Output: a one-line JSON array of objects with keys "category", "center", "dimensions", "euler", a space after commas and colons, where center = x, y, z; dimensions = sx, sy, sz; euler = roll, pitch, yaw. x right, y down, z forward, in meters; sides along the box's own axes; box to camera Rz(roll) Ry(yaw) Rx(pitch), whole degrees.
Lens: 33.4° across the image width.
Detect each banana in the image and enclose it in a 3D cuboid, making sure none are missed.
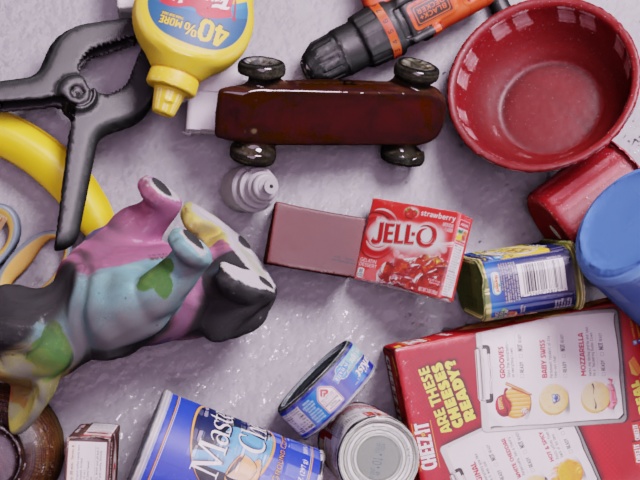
[{"category": "banana", "center": [-0.245, -0.061, 0.884], "dimensions": [0.197, 0.037, 0.070], "euler": [27, 98, -5]}]

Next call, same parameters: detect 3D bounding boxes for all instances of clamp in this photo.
[{"category": "clamp", "center": [-0.209, -0.117, 0.863], "dimensions": [0.164, 0.036, 0.209], "euler": [38, 68, -7]}]

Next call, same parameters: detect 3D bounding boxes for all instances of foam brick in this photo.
[{"category": "foam brick", "center": [-0.006, 0.001, 0.903], "dimensions": [0.078, 0.051, 0.053], "euler": [11, 87, -7]}]

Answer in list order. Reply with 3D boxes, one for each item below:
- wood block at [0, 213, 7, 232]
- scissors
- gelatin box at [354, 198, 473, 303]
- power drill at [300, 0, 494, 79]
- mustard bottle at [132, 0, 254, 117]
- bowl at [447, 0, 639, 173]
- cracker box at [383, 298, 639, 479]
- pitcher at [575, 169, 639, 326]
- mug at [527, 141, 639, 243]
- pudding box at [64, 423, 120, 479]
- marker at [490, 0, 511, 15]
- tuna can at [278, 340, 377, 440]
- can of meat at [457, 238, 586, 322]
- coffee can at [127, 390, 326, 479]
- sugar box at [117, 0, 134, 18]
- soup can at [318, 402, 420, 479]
[{"category": "wood block", "center": [-0.346, 0.043, 0.828], "dimensions": [0.090, 0.091, 0.206], "euler": [30, 85, 6]}, {"category": "scissors", "center": [-0.297, 0.051, 0.881], "dimensions": [0.201, 0.016, 0.096], "euler": [-40, 92, -8]}, {"category": "gelatin box", "center": [0.077, 0.007, 0.901], "dimensions": [0.089, 0.030, 0.073], "euler": [13, 87, 35]}, {"category": "power drill", "center": [0.038, -0.245, 0.904], "dimensions": [0.184, 0.057, 0.187], "euler": [-28, 105, -5]}, {"category": "mustard bottle", "center": [-0.097, -0.190, 0.852], "dimensions": [0.096, 0.058, 0.191], "euler": [18, 84, -14]}, {"category": "bowl", "center": [0.193, -0.124, 0.913], "dimensions": [0.162, 0.055, 0.162], "euler": [-7, 70, 19]}, {"category": "cracker box", "center": [0.175, 0.148, 0.911], "dimensions": [0.213, 0.072, 0.164], "euler": [-11, 88, -7]}, {"category": "pitcher", "center": [0.327, 0.036, 0.862], "dimensions": [0.242, 0.145, 0.149], "euler": [34, 60, -28]}, {"category": "mug", "center": [0.239, -0.020, 0.924], "dimensions": [0.081, 0.093, 0.117], "euler": [-35, 123, -3]}, {"category": "pudding box", "center": [-0.183, 0.207, 0.852], "dimensions": [0.039, 0.090, 0.113], "euler": [1, 87, -7]}, {"category": "marker", "center": [0.143, -0.244, 0.949], "dimensions": [0.020, 0.020, 0.121], "euler": [-25, 91, -8]}, {"category": "tuna can", "center": [0.005, 0.123, 0.882], "dimensions": [0.086, 0.086, 0.034], "euler": [-45, 91, -7]}, {"category": "can of meat", "center": [0.165, 0.033, 0.899], "dimensions": [0.084, 0.102, 0.057], "euler": [-8, 93, -6]}, {"category": "coffee can", "center": [-0.079, 0.193, 0.860], "dimensions": [0.140, 0.103, 0.103], "euler": [22, 85, -6]}, {"category": "sugar box", "center": [-0.129, -0.278, 0.902], "dimensions": [0.093, 0.048, 0.176], "euler": [-3, 87, -8]}, {"category": "soup can", "center": [0.039, 0.172, 0.876], "dimensions": [0.068, 0.102, 0.068], "euler": [0, 87, -8]}]
